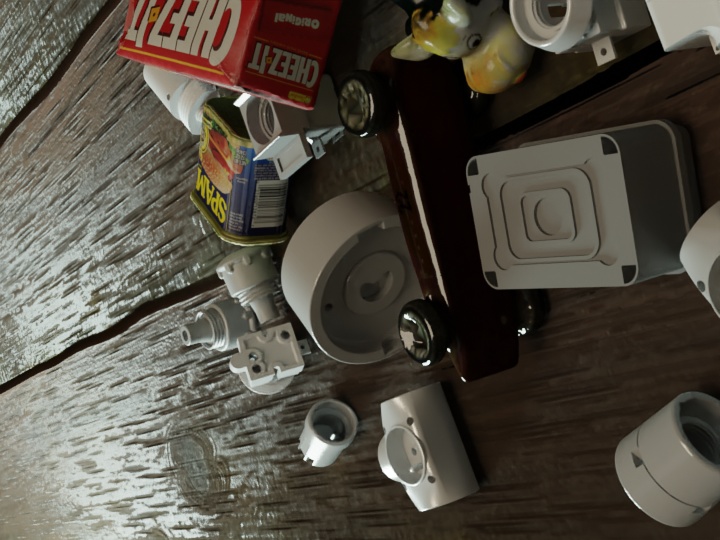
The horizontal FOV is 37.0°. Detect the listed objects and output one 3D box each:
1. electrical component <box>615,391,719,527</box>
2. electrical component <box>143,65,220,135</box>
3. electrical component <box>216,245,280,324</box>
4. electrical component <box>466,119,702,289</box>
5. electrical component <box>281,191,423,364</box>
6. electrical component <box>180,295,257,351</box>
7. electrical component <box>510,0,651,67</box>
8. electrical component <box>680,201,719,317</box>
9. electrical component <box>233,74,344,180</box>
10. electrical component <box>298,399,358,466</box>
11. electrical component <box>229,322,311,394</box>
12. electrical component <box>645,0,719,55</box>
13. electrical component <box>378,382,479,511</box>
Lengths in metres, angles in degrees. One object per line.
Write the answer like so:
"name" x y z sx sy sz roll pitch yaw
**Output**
"electrical component" 0.167 0.095 0.548 0.055 0.055 0.047 57 137 25
"electrical component" -0.144 -0.148 0.902 0.081 0.043 0.043 50 137 32
"electrical component" -0.085 0.013 0.878 0.048 0.048 0.062 -28 85 54
"electrical component" 0.118 -0.033 0.568 0.113 0.057 0.078 -3 99 54
"electrical component" 0.000 0.000 0.704 0.060 0.108 0.108 42 133 47
"electrical component" -0.123 0.049 0.925 0.048 0.062 0.048 23 120 49
"electrical component" 0.110 -0.136 0.544 0.048 0.055 0.066 -19 86 55
"electrical component" 0.194 -0.009 0.481 0.077 0.044 0.079 49 136 33
"electrical component" -0.048 -0.111 0.764 0.042 0.064 0.081 -30 77 53
"electrical component" -0.027 0.128 0.840 0.040 0.040 0.046 59 148 23
"electrical component" -0.074 0.073 0.869 0.055 0.066 0.048 115 137 -68
"electrical component" 0.171 -0.133 0.464 0.089 0.050 0.055 -28 78 55
"electrical component" 0.038 0.125 0.744 0.079 0.044 0.077 -32 75 54
